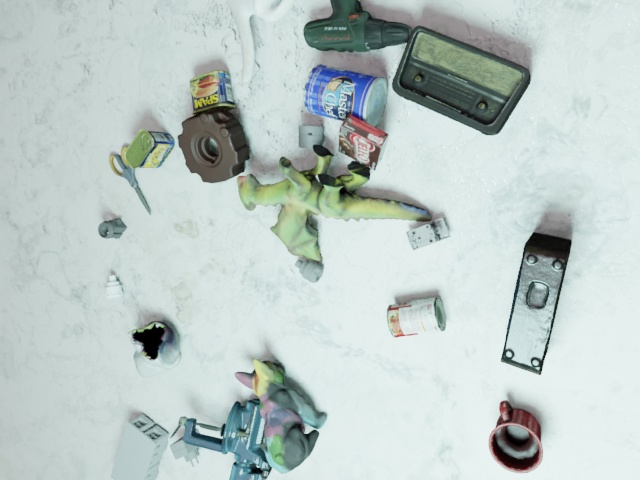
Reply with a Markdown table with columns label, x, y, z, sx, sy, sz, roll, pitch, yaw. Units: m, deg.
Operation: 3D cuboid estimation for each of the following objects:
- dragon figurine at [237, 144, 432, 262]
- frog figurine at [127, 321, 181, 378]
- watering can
| label | x | y | z | sx | sy | sz | roll | pitch | yaw |
| --- | --- | --- | --- | --- | --- | --- | --- | --- | --- |
| dragon figurine | 0.003 | -0.055 | 1.098 | 0.411 | 0.125 | 0.237 | 28 | 128 | 4 |
| frog figurine | -0.421 | 0.291 | 1.334 | 0.138 | 0.125 | 0.155 | 19 | 140 | 14 |
| watering can | -0.153 | -0.538 | 1.117 | 0.226 | 0.104 | 0.343 | 37 | 109 | 20 |
